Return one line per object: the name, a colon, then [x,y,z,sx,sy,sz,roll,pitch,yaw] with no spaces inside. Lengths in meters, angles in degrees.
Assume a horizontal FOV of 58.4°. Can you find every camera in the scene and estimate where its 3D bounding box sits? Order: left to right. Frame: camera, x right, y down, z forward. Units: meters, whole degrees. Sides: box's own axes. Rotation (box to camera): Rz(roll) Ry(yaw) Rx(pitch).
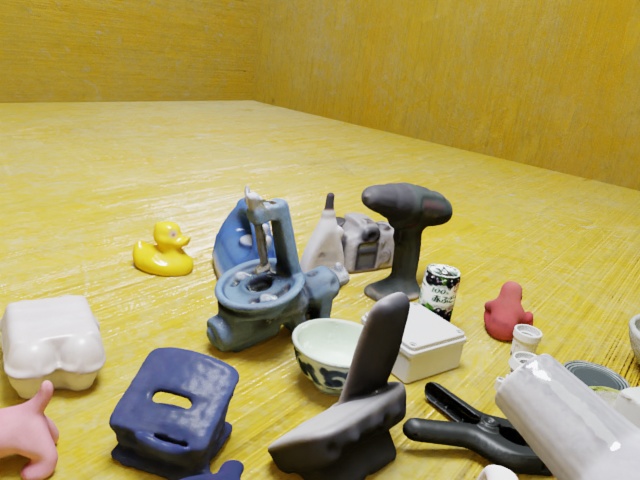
camera: [0.074,-0.008,1.135,0.144,0.101,0.136,-6,24,-33]

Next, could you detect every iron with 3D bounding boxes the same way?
iron: [-0.107,0.008,0.956,0.119,0.141,0.257,1,21,-19]

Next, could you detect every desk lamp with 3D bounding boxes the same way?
desk lamp: [0.183,0.205,0.414,0.118,0.213,0.202,-7,24,-36]

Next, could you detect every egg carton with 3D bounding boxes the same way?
egg carton: [-0.313,0.120,0.672,0.107,0.069,0.149,-5,23,-31]

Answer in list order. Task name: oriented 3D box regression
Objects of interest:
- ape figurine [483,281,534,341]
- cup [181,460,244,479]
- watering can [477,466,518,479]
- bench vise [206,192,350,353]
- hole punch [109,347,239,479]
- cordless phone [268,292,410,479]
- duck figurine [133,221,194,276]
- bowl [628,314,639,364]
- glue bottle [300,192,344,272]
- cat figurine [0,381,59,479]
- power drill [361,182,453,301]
ape figurine: [0.300,0.109,0.910,0.077,0.092,0.076,23,25,36]
cup: [-0.084,0.230,0.419,0.091,0.095,0.118,10,20,7]
watering can: [0.079,0.225,0.346,0.173,0.194,0.101,6,20,-5]
bench vise: [-0.055,0.035,0.785,0.121,0.220,0.208,21,24,33]
hole punch: [-0.141,0.170,0.567,0.108,0.091,0.101,12,20,11]
cordless phone: [0.028,0.143,0.569,0.093,0.185,0.148,22,24,34]
duck figurine: [-0.266,0.009,0.976,0.104,0.086,0.077,10,20,6]
bowl: [0.532,0.177,0.838,0.167,0.075,0.167,7,20,-2]
glue bottle: [0.009,0.003,0.968,0.078,0.173,0.037,-2,22,-26]
cat figurine: [-0.300,0.156,0.505,0.128,0.118,0.067,-3,22,-27]
power drill: [0.138,0.000,0.975,0.075,0.208,0.230,24,25,38]
